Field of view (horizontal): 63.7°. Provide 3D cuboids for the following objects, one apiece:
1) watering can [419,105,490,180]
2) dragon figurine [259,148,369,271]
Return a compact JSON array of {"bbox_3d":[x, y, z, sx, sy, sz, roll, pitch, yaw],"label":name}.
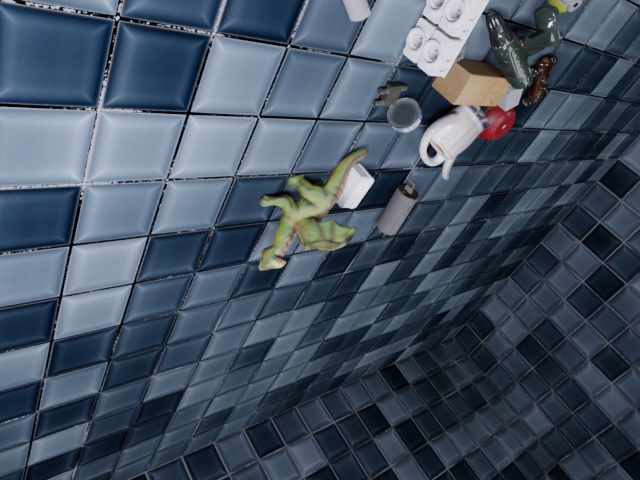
[{"bbox_3d":[0.405,-0.301,1.549,0.223,0.105,0.345,-43,155,11],"label":"watering can"},{"bbox_3d":[0.004,-0.065,1.294,0.411,0.247,0.120,-34,146,-3],"label":"dragon figurine"}]
